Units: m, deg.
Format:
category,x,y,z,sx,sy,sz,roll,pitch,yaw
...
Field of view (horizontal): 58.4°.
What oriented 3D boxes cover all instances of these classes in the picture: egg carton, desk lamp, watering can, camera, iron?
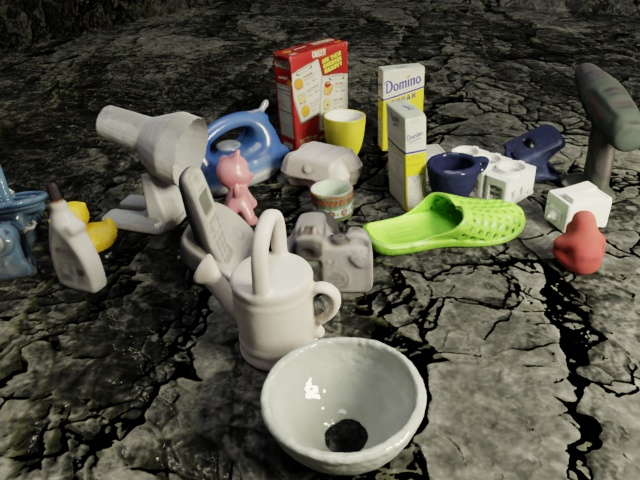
category,x,y,z,sx,sy,sz,roll,pitch,yaw
egg carton,0.003,-0.141,1.118,0.149,0.069,0.107,16,37,28
desk lamp,-0.287,-0.121,0.974,0.202,0.214,0.118,7,33,16
watering can,-0.065,0.055,0.688,0.173,0.194,0.100,-7,32,-6
camera,0.008,0.003,0.855,0.143,0.101,0.137,0,32,6
iron,-0.186,-0.180,1.129,0.259,0.141,0.118,-29,40,-35

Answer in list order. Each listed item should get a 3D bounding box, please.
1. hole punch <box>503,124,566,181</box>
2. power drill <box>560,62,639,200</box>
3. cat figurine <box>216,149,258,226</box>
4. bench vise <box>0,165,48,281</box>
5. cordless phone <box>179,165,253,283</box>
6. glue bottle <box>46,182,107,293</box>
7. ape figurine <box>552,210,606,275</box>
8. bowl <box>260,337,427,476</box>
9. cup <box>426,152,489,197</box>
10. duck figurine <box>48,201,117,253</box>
category,x,y,z,sx,sy,sz,roll,pitch,yaw
hole punch,0.409,-0.168,1.105,0.101,0.091,0.108,-3,32,1
power drill,0.487,-0.182,1.008,0.075,0.209,0.229,-3,32,0
cat figurine,-0.150,-0.101,1.021,0.067,0.118,0.127,-8,32,-7
bench vise,-0.487,-0.061,0.890,0.122,0.220,0.206,-21,36,-26
cordless phone,-0.159,-0.037,0.855,0.094,0.185,0.147,0,32,6
glue bottle,-0.364,-0.005,0.832,0.078,0.173,0.037,11,35,22
ape figurine,0.383,-0.002,0.838,0.077,0.092,0.076,1,32,7
bowl,0.024,0.180,0.592,0.167,0.075,0.167,-2,32,2
cup,0.241,-0.098,1.003,0.118,0.095,0.091,-15,34,-18
duck figurine,-0.395,-0.024,0.950,0.105,0.086,0.077,-17,34,-21
